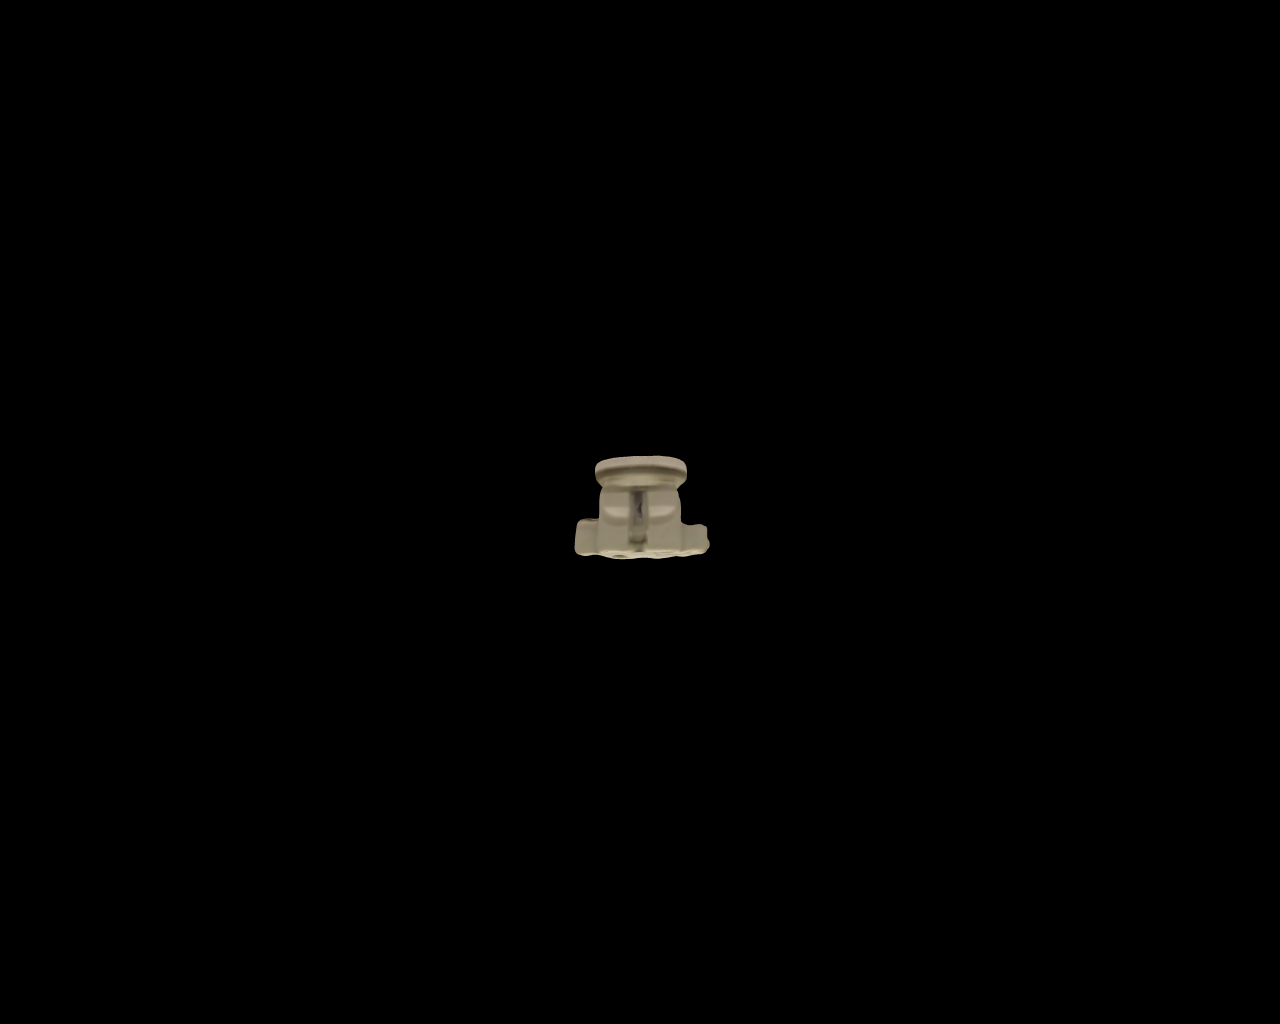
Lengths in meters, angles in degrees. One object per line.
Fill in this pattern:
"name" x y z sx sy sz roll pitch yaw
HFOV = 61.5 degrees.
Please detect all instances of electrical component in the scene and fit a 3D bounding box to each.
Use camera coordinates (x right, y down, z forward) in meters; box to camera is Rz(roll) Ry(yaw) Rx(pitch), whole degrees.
"electrical component" 0.001 -0.003 0.650 0.078 0.057 0.058 -1 -7 5
